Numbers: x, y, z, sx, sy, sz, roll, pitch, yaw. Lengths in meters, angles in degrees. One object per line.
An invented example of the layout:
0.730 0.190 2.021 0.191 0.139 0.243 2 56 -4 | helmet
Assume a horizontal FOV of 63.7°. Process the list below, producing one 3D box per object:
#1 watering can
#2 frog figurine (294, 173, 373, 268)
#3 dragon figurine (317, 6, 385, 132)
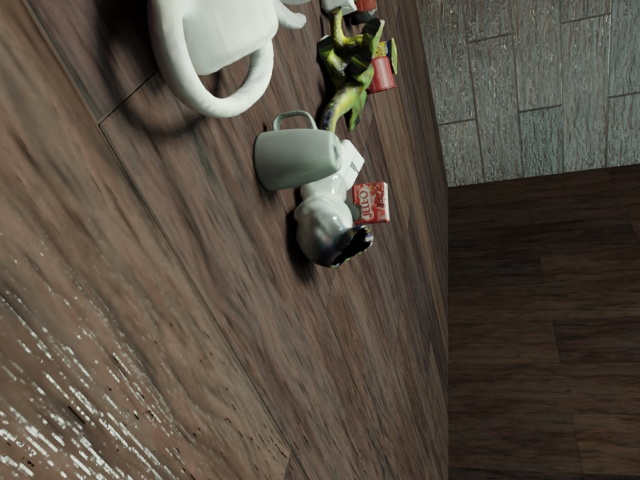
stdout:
-0.097 -0.270 0.547 0.356 0.104 0.220 -70 148 -51 | watering can
0.002 -0.041 0.812 0.161 0.121 0.137 52 19 22 | frog figurine
0.071 -0.321 1.080 0.239 0.122 0.417 60 42 -64 | dragon figurine
